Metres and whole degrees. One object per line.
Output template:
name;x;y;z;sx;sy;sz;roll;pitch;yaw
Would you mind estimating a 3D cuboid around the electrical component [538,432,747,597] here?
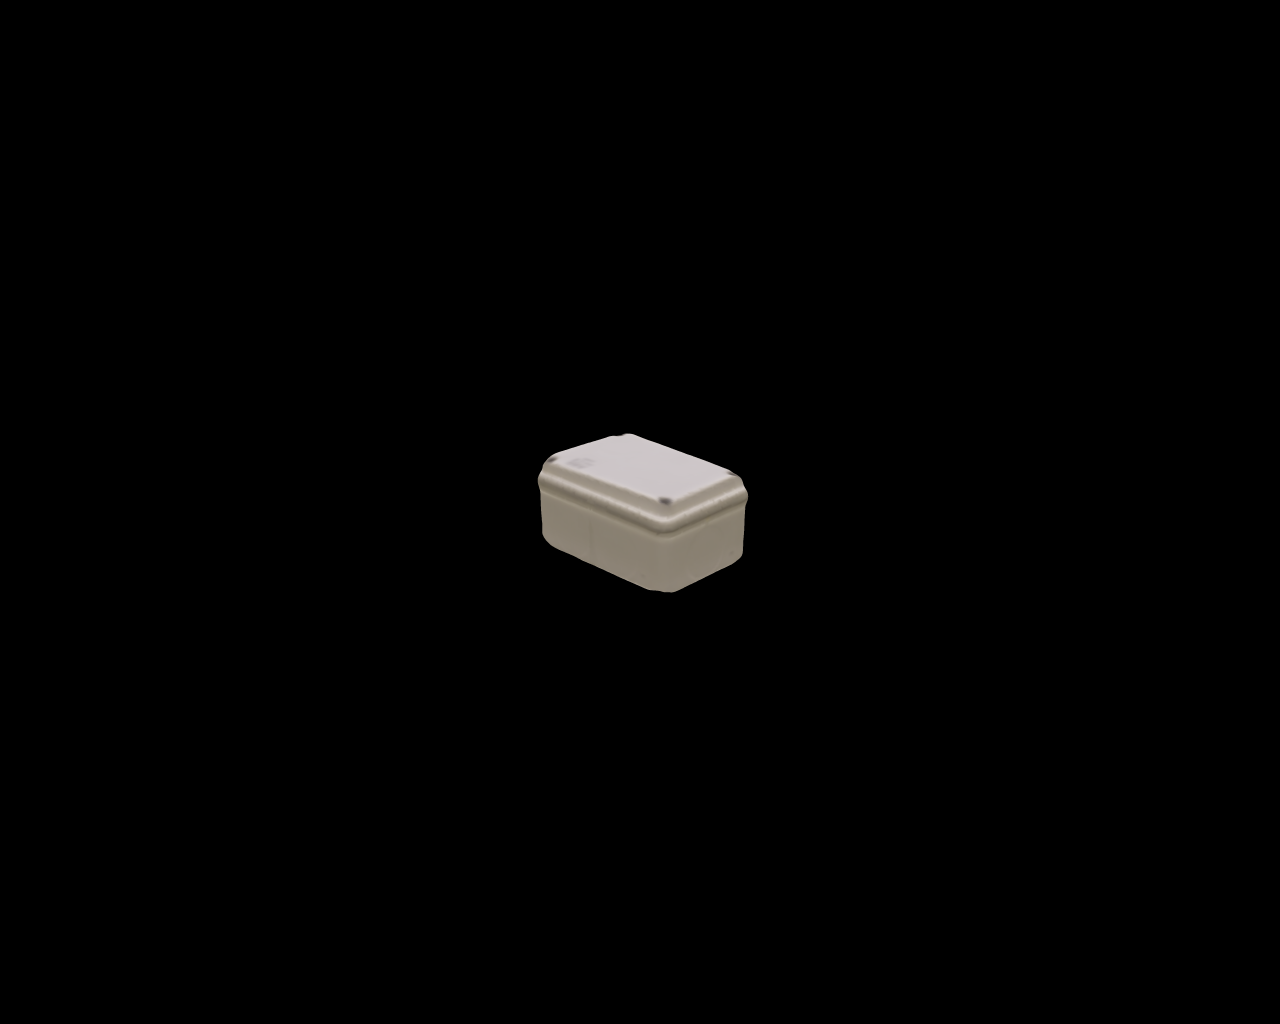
electrical component;0.001;-0.003;0.650;0.078;0.057;0.113;-22;32;-40
